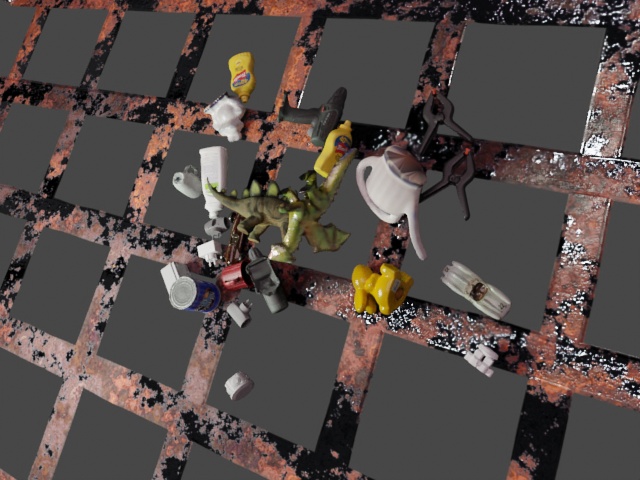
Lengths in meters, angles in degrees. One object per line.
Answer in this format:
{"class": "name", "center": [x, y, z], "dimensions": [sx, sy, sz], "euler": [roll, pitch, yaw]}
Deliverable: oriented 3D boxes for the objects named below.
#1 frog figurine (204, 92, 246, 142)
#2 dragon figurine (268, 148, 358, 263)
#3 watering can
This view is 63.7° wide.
{"class": "frog figurine", "center": [-0.321, -0.436, 1.850], "dimensions": [0.137, 0.124, 0.158], "euler": [-36, 101, 1]}
{"class": "dragon figurine", "center": [0.005, -0.079, 1.561], "dimensions": [0.413, 0.239, 0.123], "euler": [-35, 22, -13]}
{"class": "watering can", "center": [0.236, -0.125, 1.488], "dimensions": [0.352, 0.105, 0.219], "euler": [51, 139, 21]}
